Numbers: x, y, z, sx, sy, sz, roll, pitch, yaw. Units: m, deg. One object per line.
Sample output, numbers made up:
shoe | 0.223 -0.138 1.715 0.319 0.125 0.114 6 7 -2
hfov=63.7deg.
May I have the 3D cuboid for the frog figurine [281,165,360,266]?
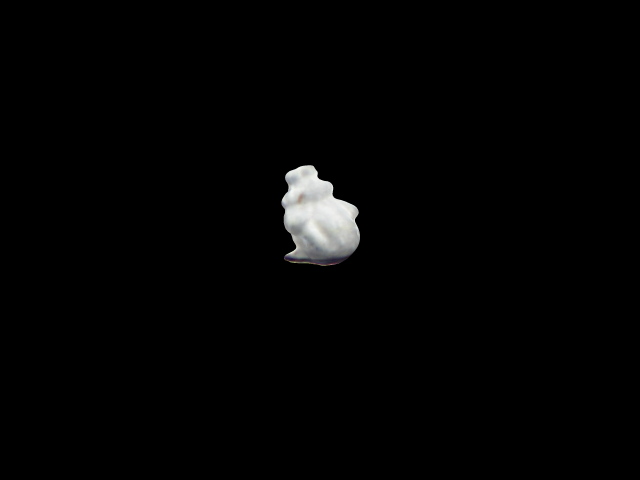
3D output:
frog figurine | 0.003 -0.043 0.850 0.138 0.158 0.123 -7 14 -27
